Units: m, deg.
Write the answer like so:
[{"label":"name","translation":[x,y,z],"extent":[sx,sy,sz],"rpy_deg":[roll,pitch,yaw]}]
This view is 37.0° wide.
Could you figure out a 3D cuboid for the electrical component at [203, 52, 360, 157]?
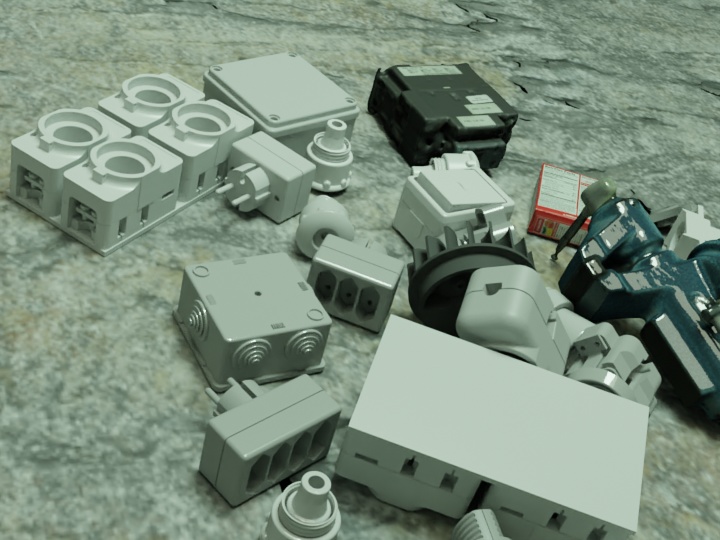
[{"label":"electrical component","translation":[-0.076,-0.149,1.007],"extent":[0.109,0.056,0.109],"rpy_deg":[-20,50,-38]}]

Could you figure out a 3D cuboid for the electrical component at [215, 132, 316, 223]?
[{"label":"electrical component","translation":[-0.089,-0.073,0.912],"extent":[0.066,0.047,0.077],"rpy_deg":[34,40,22]}]

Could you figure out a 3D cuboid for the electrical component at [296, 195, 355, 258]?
[{"label":"electrical component","translation":[-0.030,-0.040,0.896],"extent":[0.048,0.048,0.062],"rpy_deg":[9,31,-10]}]

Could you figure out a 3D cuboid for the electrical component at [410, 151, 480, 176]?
[{"label":"electrical component","translation":[0.078,-0.086,0.996],"extent":[0.062,0.048,0.048],"rpy_deg":[0,39,-9]}]

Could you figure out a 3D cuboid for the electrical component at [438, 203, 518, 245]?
[{"label":"electrical component","translation":[0.097,-0.009,0.883],"extent":[0.057,0.078,0.058],"rpy_deg":[-17,8,-9]}]

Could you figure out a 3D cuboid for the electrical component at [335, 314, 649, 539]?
[{"label":"electrical component","translation":[0.088,0.115,0.715],"extent":[0.186,0.060,0.105],"rpy_deg":[20,43,3]}]

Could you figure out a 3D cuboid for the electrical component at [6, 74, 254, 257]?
[{"label":"electrical component","translation":[-0.186,-0.098,0.898],"extent":[0.105,0.060,0.186],"rpy_deg":[30,39,18]}]

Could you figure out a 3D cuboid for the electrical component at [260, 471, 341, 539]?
[{"label":"electrical component","translation":[-0.032,0.146,0.640],"extent":[0.048,0.062,0.048],"rpy_deg":[10,37,-8]}]

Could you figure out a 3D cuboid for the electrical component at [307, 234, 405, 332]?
[{"label":"electrical component","translation":[0.000,0.000,0.851],"extent":[0.066,0.047,0.076],"rpy_deg":[21,37,6]}]

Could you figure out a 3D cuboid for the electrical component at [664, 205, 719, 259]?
[{"label":"electrical component","translation":[0.321,-0.019,0.999],"extent":[0.064,0.042,0.081],"rpy_deg":[20,38,2]}]

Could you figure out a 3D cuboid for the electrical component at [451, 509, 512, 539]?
[{"label":"electrical component","translation":[0.078,0.182,0.650],"extent":[0.043,0.043,0.081],"rpy_deg":[2,39,-18]}]

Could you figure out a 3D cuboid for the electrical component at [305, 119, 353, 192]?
[{"label":"electrical component","translation":[-0.027,-0.104,0.963],"extent":[0.048,0.062,0.048],"rpy_deg":[10,37,-8]}]

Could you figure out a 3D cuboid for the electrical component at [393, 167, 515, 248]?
[{"label":"electrical component","translation":[0.088,-0.052,0.940],"extent":[0.096,0.061,0.061],"rpy_deg":[-11,45,-32]}]

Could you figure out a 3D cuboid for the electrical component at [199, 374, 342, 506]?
[{"label":"electrical component","translation":[-0.070,0.097,0.700],"extent":[0.083,0.047,0.076],"rpy_deg":[-23,51,-40]}]

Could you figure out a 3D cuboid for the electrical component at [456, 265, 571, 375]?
[{"label":"electrical component","translation":[0.110,0.051,0.771],"extent":[0.054,0.095,0.059],"rpy_deg":[-6,43,31]}]

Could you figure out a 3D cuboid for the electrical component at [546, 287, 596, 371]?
[{"label":"electrical component","translation":[0.157,0.046,0.853],"extent":[0.045,0.045,0.055],"rpy_deg":[-16,47,-36]}]

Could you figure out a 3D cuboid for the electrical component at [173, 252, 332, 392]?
[{"label":"electrical component","translation":[-0.077,0.034,0.778],"extent":[0.100,0.048,0.099],"rpy_deg":[-9,43,-29]}]

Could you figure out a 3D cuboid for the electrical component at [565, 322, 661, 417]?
[{"label":"electrical component","translation":[0.183,0.087,0.794],"extent":[0.078,0.058,0.057],"rpy_deg":[58,42,-10]}]
